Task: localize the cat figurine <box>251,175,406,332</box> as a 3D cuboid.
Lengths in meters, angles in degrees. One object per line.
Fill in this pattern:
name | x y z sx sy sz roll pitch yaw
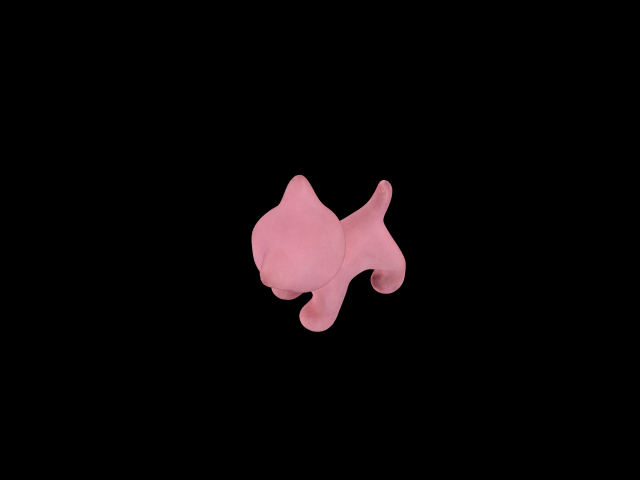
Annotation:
cat figurine | 0.004 0.001 0.400 0.128 0.118 0.067 -29 54 -24
